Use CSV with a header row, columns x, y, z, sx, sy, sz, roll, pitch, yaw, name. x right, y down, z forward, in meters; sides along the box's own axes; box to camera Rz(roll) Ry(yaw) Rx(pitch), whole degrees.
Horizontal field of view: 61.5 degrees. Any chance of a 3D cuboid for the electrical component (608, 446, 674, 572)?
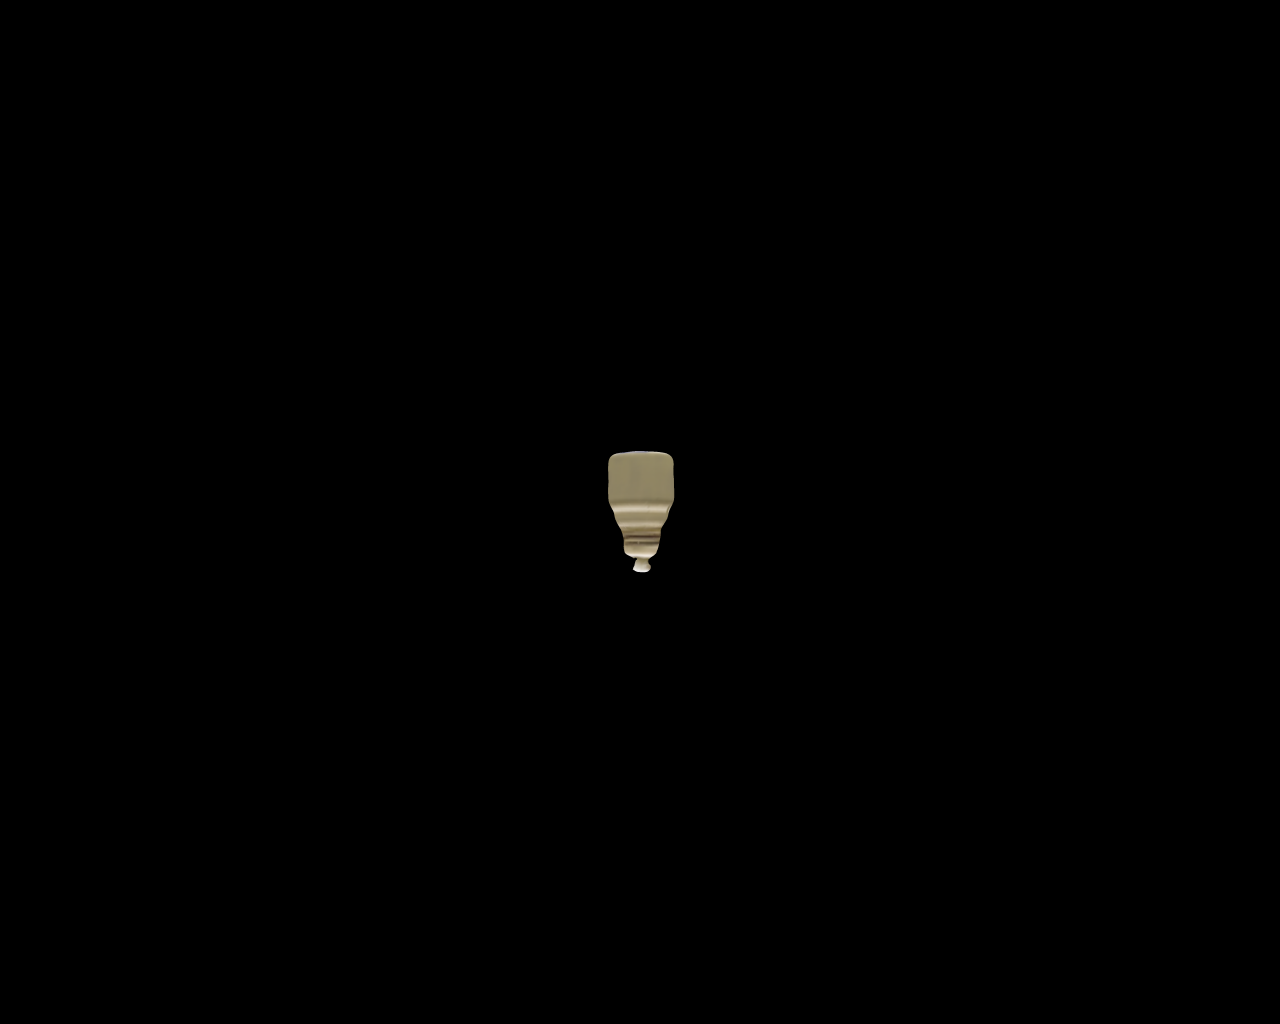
x,y,z,sx,sy,sz,roll,pitch,yaw,name
0.001,-0.003,0.650,0.040,0.078,0.040,0,-4,0,electrical component
